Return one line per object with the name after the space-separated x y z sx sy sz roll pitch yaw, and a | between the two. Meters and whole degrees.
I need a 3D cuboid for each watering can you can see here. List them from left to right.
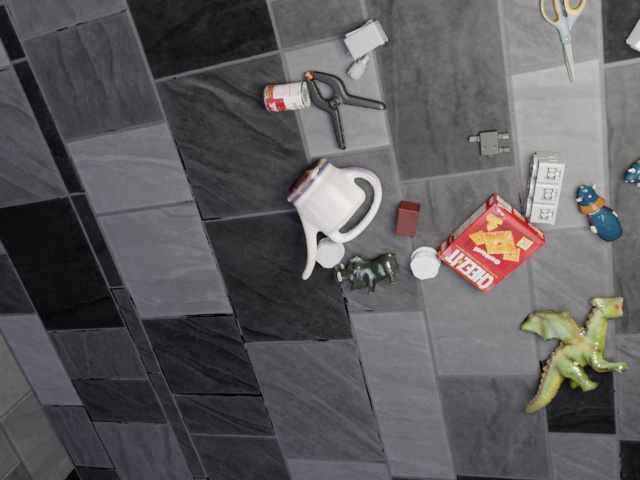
0.004 -0.069 1.378 0.224 0.105 0.345 41 102 -6 | watering can

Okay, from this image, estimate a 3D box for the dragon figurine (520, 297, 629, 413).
0.649 0.292 1.387 0.404 0.123 0.244 -43 80 27 | dragon figurine
